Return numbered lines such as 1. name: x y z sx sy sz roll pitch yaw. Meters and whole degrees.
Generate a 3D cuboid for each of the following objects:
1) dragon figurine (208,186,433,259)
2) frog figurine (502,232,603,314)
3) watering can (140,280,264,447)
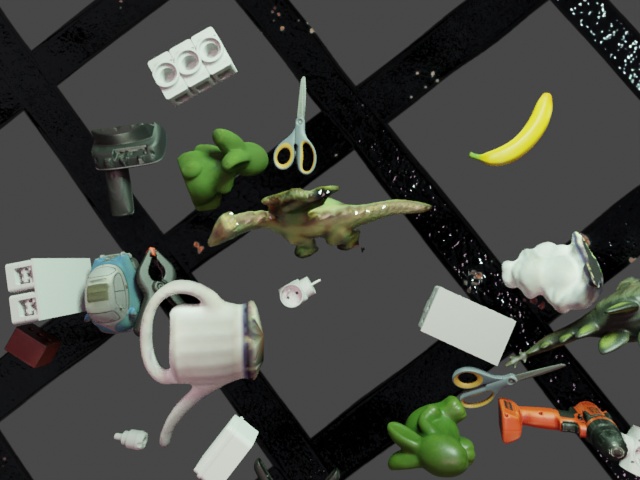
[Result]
1. dragon figurine: 0.003 -0.046 0.918 0.410 0.241 0.123 -13 82 5
2. frog figurine: 0.428 0.071 0.953 0.157 0.122 0.140 -28 61 35
3. watering can: -0.218 0.234 0.974 0.224 0.105 0.343 -1 108 -7
